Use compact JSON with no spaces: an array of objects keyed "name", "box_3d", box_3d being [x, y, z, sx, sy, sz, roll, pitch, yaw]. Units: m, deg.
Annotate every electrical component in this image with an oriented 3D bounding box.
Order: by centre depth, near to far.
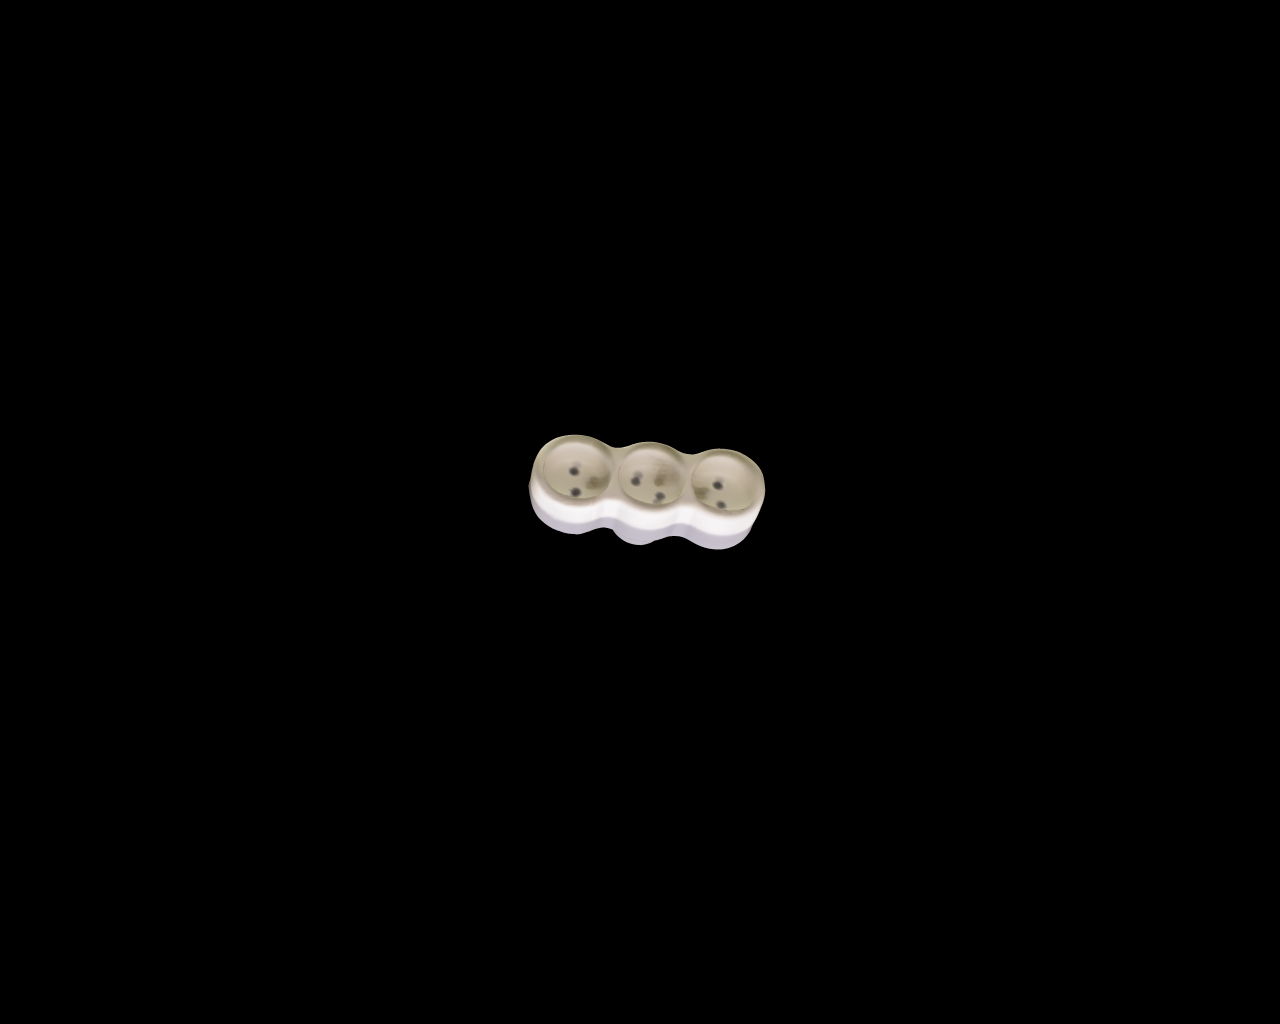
[{"name":"electrical component","box_3d":[0.001,-0.003,0.650,0.138,0.052,0.073,6,-32,-9]}]
